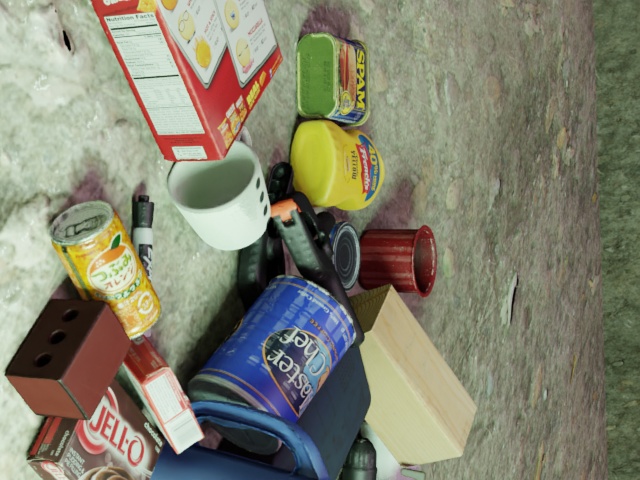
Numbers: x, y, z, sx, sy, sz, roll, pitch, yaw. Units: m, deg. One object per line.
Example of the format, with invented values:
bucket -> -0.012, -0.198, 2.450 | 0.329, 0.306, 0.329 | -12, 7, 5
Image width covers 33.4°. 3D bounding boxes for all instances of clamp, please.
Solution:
clamp -> -0.055, -0.001, 1.098 | 0.120, 0.039, 0.171 | -29, 123, -58
clamp -> -0.007, 0.001, 1.102 | 0.210, 0.036, 0.164 | 56, 17, -54

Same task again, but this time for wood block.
wood block -> 0.092, 0.166, 1.281 | 0.206, 0.091, 0.090 | 54, 38, -21

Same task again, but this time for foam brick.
foam brick -> -0.187, 0.088, 0.800 | 0.051, 0.053, 0.078 | 67, 33, -40

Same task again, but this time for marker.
marker -> -0.152, 0.022, 0.912 | 0.020, 0.020, 0.121 | 5, 87, -65

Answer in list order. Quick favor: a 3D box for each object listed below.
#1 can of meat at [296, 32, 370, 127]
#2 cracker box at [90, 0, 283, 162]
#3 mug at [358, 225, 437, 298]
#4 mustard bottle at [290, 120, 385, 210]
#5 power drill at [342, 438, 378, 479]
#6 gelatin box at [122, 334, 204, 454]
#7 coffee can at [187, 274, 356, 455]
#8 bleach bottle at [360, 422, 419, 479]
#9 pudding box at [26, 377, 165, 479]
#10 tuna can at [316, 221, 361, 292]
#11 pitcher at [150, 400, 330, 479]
can of meat -> 0.014, -0.184, 1.221 | 0.083, 0.058, 0.102 | -2, 92, -62
cracker box -> -0.117, -0.199, 0.922 | 0.164, 0.072, 0.213 | -65, 145, -43
mug -> 0.103, 0.025, 1.386 | 0.117, 0.082, 0.093 | -22, 110, -63
mustard bottle -> 0.031, -0.083, 1.256 | 0.191, 0.058, 0.096 | 2, 84, -65
power drill -> 0.019, 0.330, 1.243 | 0.187, 0.057, 0.184 | 10, 82, -65
gelatin box -> -0.135, 0.123, 0.886 | 0.030, 0.073, 0.089 | -31, 128, -16
coffee can -> -0.044, 0.117, 1.013 | 0.140, 0.103, 0.103 | -52, 138, -32
bleach bottle -> 0.079, 0.365, 1.370 | 0.102, 0.068, 0.251 | 28, 68, -60
pudding box -> -0.174, 0.167, 0.845 | 0.113, 0.039, 0.090 | 66, 33, -43
tuna can -> 0.017, 0.020, 1.259 | 0.086, 0.034, 0.086 | 1, 90, -65
pitcher -> -0.042, 0.238, 0.887 | 0.144, 0.243, 0.149 | -54, 138, -43
